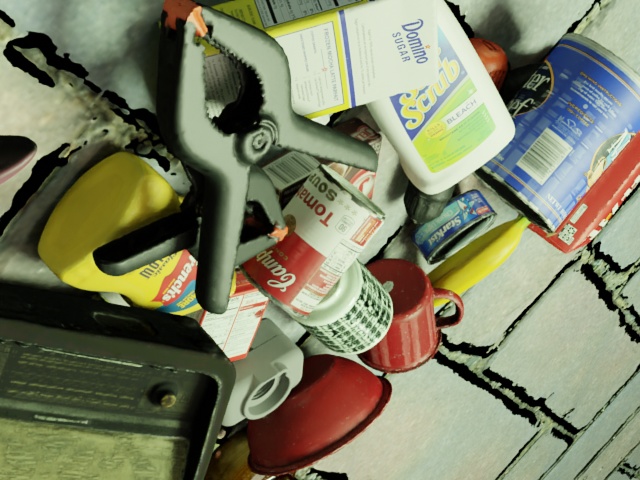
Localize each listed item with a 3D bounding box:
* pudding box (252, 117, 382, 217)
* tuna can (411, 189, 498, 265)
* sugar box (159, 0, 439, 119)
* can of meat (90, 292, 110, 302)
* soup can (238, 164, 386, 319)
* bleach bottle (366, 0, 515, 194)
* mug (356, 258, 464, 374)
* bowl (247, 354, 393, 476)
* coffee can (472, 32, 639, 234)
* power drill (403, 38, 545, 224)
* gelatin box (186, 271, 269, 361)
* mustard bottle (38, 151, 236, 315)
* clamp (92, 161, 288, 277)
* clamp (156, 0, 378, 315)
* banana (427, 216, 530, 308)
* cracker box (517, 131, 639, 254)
[{"bbox_3d":[-0.003,-0.040,0.884,0.113,0.039,0.090,-28,145,-28],"label":"pudding box"},{"bbox_3d":[0.134,-0.013,1.068,0.086,0.034,0.086,-32,165,-10],"label":"tuna can"},{"bbox_3d":[-0.010,-0.125,0.711,0.176,0.048,0.093,-18,145,-5],"label":"sugar box"},{"bbox_3d":[-0.171,0.098,0.820,0.084,0.057,0.102,-45,149,-7],"label":"can of meat"},{"bbox_3d":[-0.005,0.001,0.822,0.102,0.069,0.068,-51,149,8],"label":"soup can"},{"bbox_3d":[0.059,-0.138,0.806,0.102,0.068,0.250,-35,139,10],"label":"bleach bottle"},{"bbox_3d":[0.085,0.072,1.062,0.117,0.093,0.081,-4,139,7],"label":"mug"},{"bbox_3d":[-0.013,0.159,1.040,0.162,0.162,0.055,-35,103,-20],"label":"bowl"},{"bbox_3d":[0.205,-0.091,0.918,0.140,0.103,0.102,-50,149,2],"label":"coffee can"},{"bbox_3d":[0.167,-0.105,1.003,0.187,0.057,0.185,-15,137,-42],"label":"power drill"},{"bbox_3d":[-0.086,0.068,0.917,0.073,0.030,0.089,-11,134,-43],"label":"gelatin box"},{"bbox_3d":[-0.115,0.010,0.786,0.096,0.058,0.191,-51,150,2],"label":"mustard bottle"},{"bbox_3d":[-0.082,-0.014,0.721,0.120,0.039,0.171,-57,146,-1],"label":"clamp"},{"bbox_3d":[-0.052,-0.057,0.667,0.164,0.036,0.210,-49,139,-13],"label":"clamp"},{"bbox_3d":[0.146,0.033,1.089,0.069,0.037,0.198,-19,165,-41],"label":"banana"},{"bbox_3d":[0.299,-0.068,1.142,0.164,0.072,0.213,-54,166,12],"label":"cracker box"}]
